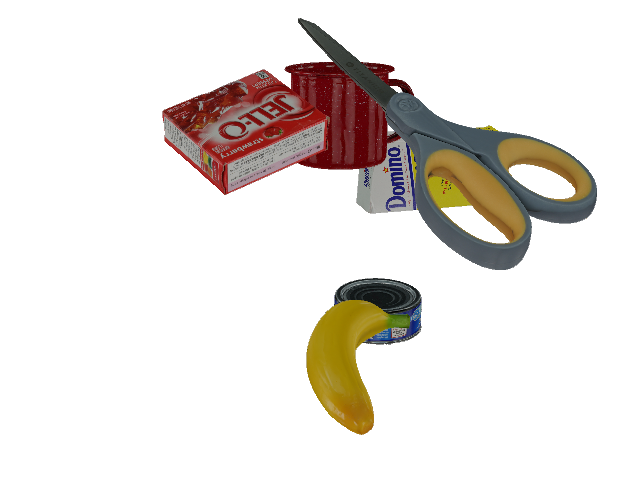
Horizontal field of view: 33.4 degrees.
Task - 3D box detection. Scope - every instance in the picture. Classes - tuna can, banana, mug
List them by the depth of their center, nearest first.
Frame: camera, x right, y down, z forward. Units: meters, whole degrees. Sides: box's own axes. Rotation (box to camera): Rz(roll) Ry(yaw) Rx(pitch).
[{"bbox_3d":[0.023,0.086,0.822,0.070,0.037,0.197,6,22,12],"label":"banana"},{"bbox_3d":[0.027,-0.108,0.914,0.117,0.081,0.093,-7,17,-23],"label":"mug"},{"bbox_3d":[0.055,0.067,1.030,0.086,0.034,0.086,0,21,0],"label":"tuna can"}]

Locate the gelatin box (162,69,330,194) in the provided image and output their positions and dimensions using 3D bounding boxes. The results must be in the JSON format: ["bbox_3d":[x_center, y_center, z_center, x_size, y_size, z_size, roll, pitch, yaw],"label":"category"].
[{"bbox_3d":[-0.050,-0.075,0.717,0.089,0.030,0.073,-27,50,-28],"label":"gelatin box"}]

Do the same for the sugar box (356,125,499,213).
[{"bbox_3d":[0.134,-0.086,1.295,0.176,0.093,0.048,-7,26,-22],"label":"sugar box"}]

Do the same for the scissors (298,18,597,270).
[{"bbox_3d":[0.064,-0.061,0.535,0.096,0.016,0.202,-9,46,-17],"label":"scissors"}]
